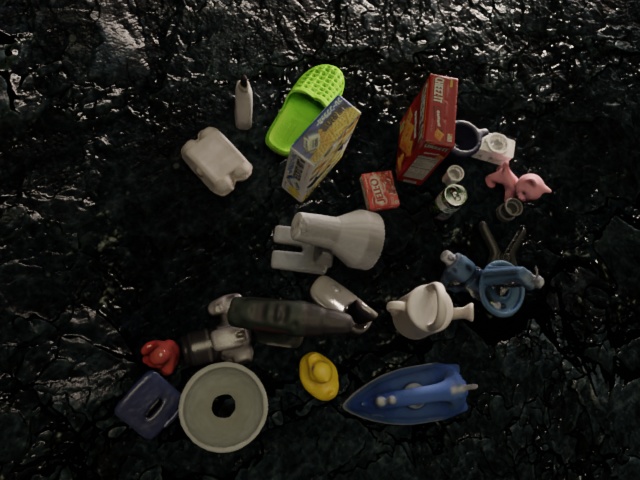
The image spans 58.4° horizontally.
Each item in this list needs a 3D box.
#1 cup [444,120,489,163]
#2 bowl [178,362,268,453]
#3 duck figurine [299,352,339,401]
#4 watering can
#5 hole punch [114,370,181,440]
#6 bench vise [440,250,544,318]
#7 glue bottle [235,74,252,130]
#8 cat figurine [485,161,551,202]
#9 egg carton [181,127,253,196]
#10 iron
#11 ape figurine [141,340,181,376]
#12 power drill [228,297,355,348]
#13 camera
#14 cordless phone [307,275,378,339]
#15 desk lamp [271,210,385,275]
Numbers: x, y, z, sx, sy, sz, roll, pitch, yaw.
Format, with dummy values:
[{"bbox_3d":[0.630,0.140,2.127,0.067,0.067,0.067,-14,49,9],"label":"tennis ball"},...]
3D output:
[{"bbox_3d":[0.332,-0.226,1.351,0.118,0.095,0.091,-19,78,-14],"label":"cup"},{"bbox_3d":[-0.186,0.324,1.113,0.167,0.074,0.167,3,73,-9],"label":"bowl"},{"bbox_3d":[0.003,0.273,1.154,0.077,0.086,0.104,-26,79,-15],"label":"duck figurine"},{"bbox_3d":[0.228,0.141,1.174,0.173,0.194,0.101,-15,77,-13],"label":"watering can"},{"bbox_3d":[-0.317,0.312,1.086,0.101,0.091,0.109,39,72,3],"label":"hole punch"},{"bbox_3d":[0.353,0.090,1.196,0.207,0.219,0.121,14,72,-5],"label":"bench vise"},{"bbox_3d":[-0.167,-0.311,1.250,0.037,0.173,0.078,-6,75,-11],"label":"glue bottle"},{"bbox_3d":[0.466,-0.134,1.335,0.128,0.117,0.067,45,72,5],"label":"cat figurine"},{"bbox_3d":[-0.227,-0.172,1.254,0.107,0.069,0.150,-43,84,-18],"label":"egg carton"},{"bbox_3d":[0.182,0.313,1.143,0.258,0.141,0.118,-7,75,-11],"label":"iron"},{"bbox_3d":[-0.309,0.226,1.112,0.076,0.092,0.078,-26,79,-15],"label":"ape figurine"},{"bbox_3d":[-0.063,0.159,1.111,0.230,0.208,0.075,8,73,-7],"label":"power drill"},{"bbox_3d":[-0.207,0.188,1.135,0.137,0.100,0.143,-12,76,-13],"label":"camera"},{"bbox_3d":[0.050,0.125,1.153,0.147,0.185,0.094,34,71,2],"label":"cordless phone"},{"bbox_3d":[0.011,0.004,1.167,0.203,0.213,0.118,6,73,-8],"label":"desk lamp"}]
